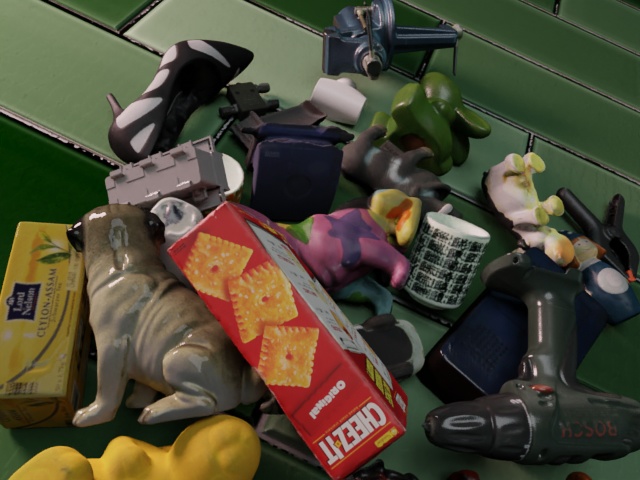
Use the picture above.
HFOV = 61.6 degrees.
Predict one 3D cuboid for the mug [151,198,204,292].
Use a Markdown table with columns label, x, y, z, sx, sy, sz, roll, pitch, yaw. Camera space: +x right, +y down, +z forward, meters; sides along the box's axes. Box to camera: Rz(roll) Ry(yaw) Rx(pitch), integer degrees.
| label | x | y | z | sx | sy | sz | roll | pitch | yaw |
| --- | --- | --- | --- | --- | --- | --- | --- | --- | --- |
| mug | -0.149 | 0.012 | 0.576 | 0.110 | 0.107 | 0.081 | 29 | 54 | 6 |

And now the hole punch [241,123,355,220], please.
| label | x | y | z | sx | sy | sz | roll | pitch | yaw |
| --- | --- | --- | --- | --- | --- | --- | --- | --- | --- |
| hole punch | -0.034 | -0.084 | 0.679 | 0.142 | 0.115 | 0.092 | 3 | 64 | -15 |

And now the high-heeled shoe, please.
| label | x | y | z | sx | sy | sz | roll | pitch | yaw |
| --- | --- | --- | --- | --- | --- | --- | --- | --- | --- |
| high-heeled shoe | -0.169 | -0.184 | 0.717 | 0.249 | 0.086 | 0.145 | -29 | 62 | -20 |

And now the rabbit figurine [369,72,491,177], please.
| label | x | y | z | sx | sy | sz | roll | pitch | yaw |
| --- | --- | --- | --- | --- | --- | --- | --- | --- | --- |
| rabbit figurine | 0.175 | -0.186 | 0.804 | 0.159 | 0.121 | 0.170 | 32 | 56 | -2 |

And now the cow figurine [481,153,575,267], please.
| label | x | y | z | sx | sy | sz | roll | pitch | yaw |
| --- | --- | --- | --- | --- | --- | --- | --- | --- | --- |
| cow figurine | 0.288 | -0.033 | 0.762 | 0.068 | 0.098 | 0.167 | -15 | 81 | -32 |

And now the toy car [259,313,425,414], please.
| label | x | y | z | sx | sy | sz | roll | pitch | yaw |
| --- | --- | --- | --- | --- | --- | --- | --- | --- | --- |
| toy car | 0.019 | 0.132 | 0.578 | 0.202 | 0.056 | 0.073 | -9 | 66 | -21 |

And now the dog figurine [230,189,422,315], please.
| label | x | y | z | sx | sy | sz | roll | pitch | yaw |
| --- | --- | --- | --- | --- | --- | --- | --- | --- | --- |
| dog figurine | -0.001 | -0.002 | 0.635 | 0.219 | 0.108 | 0.191 | 18 | 54 | -1 |

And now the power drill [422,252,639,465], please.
| label | x | y | z | sx | sy | sz | roll | pitch | yaw |
| --- | --- | --- | --- | --- | --- | --- | --- | --- | --- |
| power drill | 0.212 | 0.118 | 0.544 | 0.232 | 0.086 | 0.207 | 13 | 52 | -10 |

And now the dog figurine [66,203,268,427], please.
| label | x | y | z | sx | sy | sz | roll | pitch | yaw |
| --- | --- | --- | --- | --- | --- | --- | --- | --- | --- |
| dog figurine | -0.132 | 0.053 | 0.470 | 0.172 | 0.121 | 0.190 | -5 | 82 | 3 |

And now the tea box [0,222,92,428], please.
| label | x | y | z | sx | sy | sz | roll | pitch | yaw |
| --- | --- | --- | --- | --- | --- | --- | --- | --- | --- |
| tea box | -0.255 | 0.078 | 0.503 | 0.068 | 0.098 | 0.170 | 2 | 55 | -16 |

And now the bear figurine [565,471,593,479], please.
| label | x | y | z | sx | sy | sz | roll | pitch | yaw |
| --- | --- | --- | --- | --- | --- | --- | --- | --- | --- |
| bear figurine | 0.216 | 0.319 | 0.470 | 0.132 | 0.120 | 0.196 | -4 | 56 | -15 |

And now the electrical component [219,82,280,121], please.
| label | x | y | z | sx | sy | sz | roll | pitch | yaw |
| --- | --- | --- | --- | --- | --- | --- | --- | --- | --- |
| electrical component | -0.110 | -0.206 | 0.792 | 0.094 | 0.021 | 0.063 | -18 | 63 | -26 |

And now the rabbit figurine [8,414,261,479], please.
| label | x | y | z | sx | sy | sz | roll | pitch | yaw |
| --- | --- | --- | --- | --- | --- | --- | --- | --- | --- |
| rabbit figurine | -0.121 | 0.203 | 0.423 | 0.173 | 0.162 | 0.122 | -30 | 66 | -8 |

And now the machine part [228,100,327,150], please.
| label | x | y | z | sx | sy | sz | roll | pitch | yaw |
| --- | --- | --- | --- | --- | --- | --- | --- | --- | --- |
| machine part | -0.056 | -0.162 | 0.769 | 0.139 | 0.039 | 0.084 | -29 | 64 | -30 |

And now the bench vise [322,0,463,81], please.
| label | x | y | z | sx | sy | sz | roll | pitch | yaw |
| --- | --- | --- | --- | --- | --- | --- | --- | --- | --- |
| bench vise | 0.120 | -0.323 | 0.863 | 0.241 | 0.128 | 0.224 | -4 | 29 | -6 |

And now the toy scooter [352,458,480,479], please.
| label | x | y | z | sx | sy | sz | roll | pitch | yaw |
| --- | --- | --- | --- | --- | --- | --- | --- | --- | --- |
| toy scooter | 0.092 | 0.262 | 0.499 | 0.184 | 0.075 | 0.135 | 27 | 53 | -2 |

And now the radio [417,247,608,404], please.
| label | x | y | z | sx | sy | sz | roll | pitch | yaw |
| --- | --- | --- | --- | --- | --- | --- | --- | --- | --- |
| radio | 0.235 | 0.121 | 0.643 | 0.131 | 0.073 | 0.229 | 44 | 57 | 13 |

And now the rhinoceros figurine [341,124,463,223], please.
| label | x | y | z | sx | sy | sz | roll | pitch | yaw |
| --- | --- | --- | --- | --- | --- | --- | --- | --- | --- |
| rhinoceros figurine | 0.112 | -0.077 | 0.739 | 0.190 | 0.073 | 0.112 | 35 | 52 | 9 |

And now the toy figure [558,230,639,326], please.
| label | x | y | z | sx | sy | sz | roll | pitch | yaw |
| --- | --- | --- | --- | --- | --- | --- | --- | --- | --- |
| toy figure | 0.381 | 0.044 | 0.749 | 0.064 | 0.057 | 0.154 | -5 | 56 | -34 |
